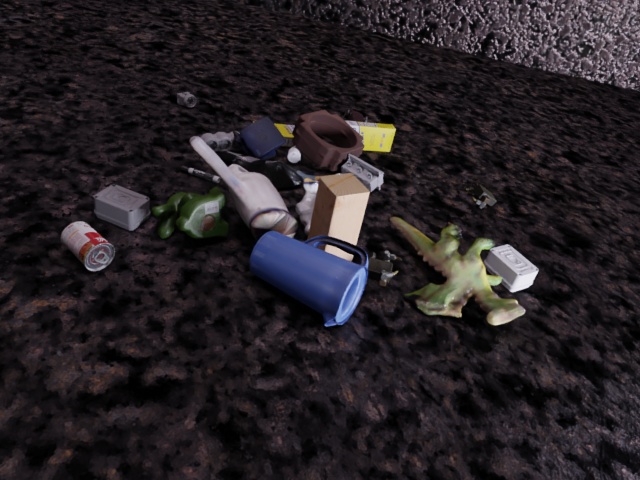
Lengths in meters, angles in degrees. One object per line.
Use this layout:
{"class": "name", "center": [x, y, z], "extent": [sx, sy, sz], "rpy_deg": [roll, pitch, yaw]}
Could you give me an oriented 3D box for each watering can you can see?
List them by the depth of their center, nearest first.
{"class": "watering can", "center": [-0.168, -0.104, 1.222], "extent": [0.228, 0.103, 0.343], "rpy_deg": [57, 12, 31]}

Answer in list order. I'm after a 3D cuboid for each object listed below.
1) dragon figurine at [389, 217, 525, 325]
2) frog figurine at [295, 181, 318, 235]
{"class": "dragon figurine", "center": [0.291, 0.078, 1.230], "extent": [0.413, 0.119, 0.247], "rpy_deg": [23, 44, 30]}
{"class": "frog figurine", "center": [0.004, -0.068, 1.357], "extent": [0.137, 0.121, 0.162], "rpy_deg": [11, 70, -17]}
